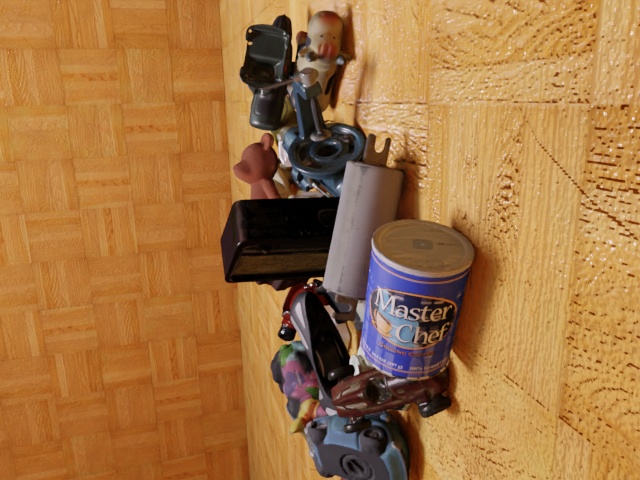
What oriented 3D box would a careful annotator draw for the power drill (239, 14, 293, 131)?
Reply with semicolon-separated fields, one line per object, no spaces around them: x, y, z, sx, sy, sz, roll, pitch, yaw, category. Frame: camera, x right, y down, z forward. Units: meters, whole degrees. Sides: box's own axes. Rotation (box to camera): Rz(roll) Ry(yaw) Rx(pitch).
-0.091;-0.321;0.971;0.207;0.086;0.231;-138;58;-82;power drill

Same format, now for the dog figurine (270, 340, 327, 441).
-0.025;0.292;1.016;0.219;0.108;0.191;137;109;-87;dog figurine

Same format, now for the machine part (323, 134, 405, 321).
0.057;-0.013;0.691;0.079;0.079;0.243;-150;69;-72;machine part

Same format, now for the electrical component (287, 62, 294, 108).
-0.035;-0.303;1.076;0.119;0.048;0.074;-109;20;-47;electrical component

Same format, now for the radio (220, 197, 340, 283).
-0.022;-0.001;0.782;0.131;0.230;0.073;118;143;-57;radio

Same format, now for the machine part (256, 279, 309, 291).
-0.086;0.023;1.112;0.056;0.179;0.179;122;143;-45;machine part

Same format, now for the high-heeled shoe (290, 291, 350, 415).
0.028;0.200;0.890;0.249;0.086;0.145;50;149;27;high-heeled shoe

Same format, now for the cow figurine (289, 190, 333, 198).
-0.007;-0.009;1.017;0.068;0.098;0.167;-33;-56;-59;cow figurine

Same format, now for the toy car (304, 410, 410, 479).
0.064;0.293;0.782;0.162;0.103;0.109;1;114;31;toy car

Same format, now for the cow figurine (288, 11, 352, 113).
-0.006;-0.289;0.898;0.194;0.085;0.127;108;159;-52;cow figurine

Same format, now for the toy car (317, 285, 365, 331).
0.048;0.096;0.856;0.073;0.056;0.202;58;167;-4;toy car

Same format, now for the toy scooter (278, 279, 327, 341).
-0.034;0.135;1.164;0.184;0.075;0.135;-45;22;54;toy scooter

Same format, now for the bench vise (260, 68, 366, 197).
-0.008;-0.167;0.836;0.240;0.129;0.224;75;169;-47;bench vise

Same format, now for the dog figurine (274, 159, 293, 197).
-0.093;-0.089;1.305;0.190;0.121;0.172;68;-161;-1;dog figurine

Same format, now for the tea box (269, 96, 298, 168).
-0.074;-0.241;1.141;0.170;0.068;0.098;-115;-1;-51;tea box

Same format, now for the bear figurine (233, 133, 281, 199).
-0.127;-0.096;1.030;0.120;0.132;0.195;-12;94;57;bear figurine

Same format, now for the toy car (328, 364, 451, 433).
0.076;0.187;0.677;0.202;0.053;0.089;-32;71;42;toy car
